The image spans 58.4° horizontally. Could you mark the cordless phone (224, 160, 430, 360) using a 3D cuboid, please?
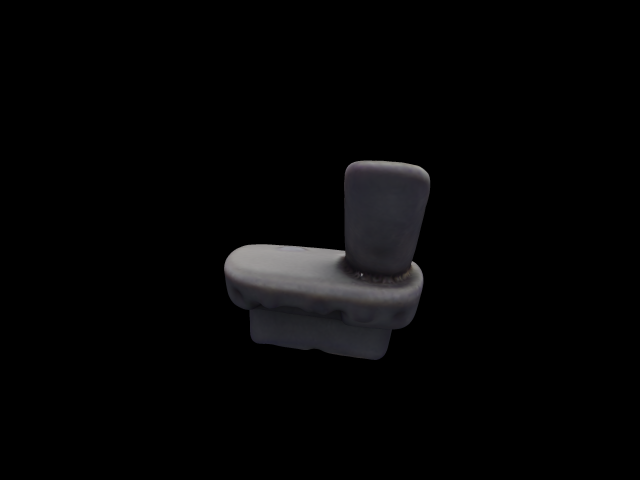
[{"bbox_3d":[0.004,0.001,0.400,0.147,0.185,0.094,3,54,3],"label":"cordless phone"}]
